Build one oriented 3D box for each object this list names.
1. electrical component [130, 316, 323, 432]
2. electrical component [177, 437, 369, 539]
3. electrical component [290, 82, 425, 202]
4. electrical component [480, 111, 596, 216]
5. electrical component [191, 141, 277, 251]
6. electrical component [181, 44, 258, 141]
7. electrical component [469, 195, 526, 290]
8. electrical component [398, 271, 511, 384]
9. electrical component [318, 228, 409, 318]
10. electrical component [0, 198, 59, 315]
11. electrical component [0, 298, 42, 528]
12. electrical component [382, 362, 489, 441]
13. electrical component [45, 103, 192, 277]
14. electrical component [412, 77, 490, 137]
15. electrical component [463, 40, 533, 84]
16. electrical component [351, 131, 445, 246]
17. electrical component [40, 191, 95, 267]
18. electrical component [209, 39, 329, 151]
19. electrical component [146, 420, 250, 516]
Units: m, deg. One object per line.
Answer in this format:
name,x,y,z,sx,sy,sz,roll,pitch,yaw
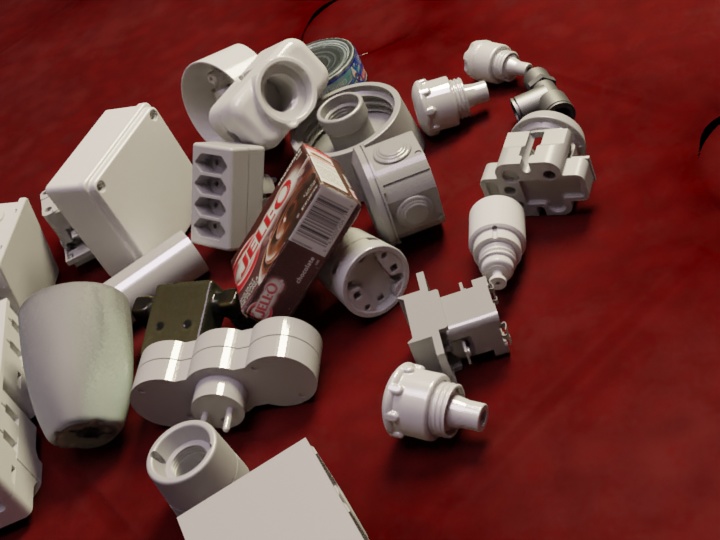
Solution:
electrical component,-0.095,0.083,0.738,0.138,0.052,0.073,-13,41,17
electrical component,-0.029,0.179,0.588,0.089,0.061,0.150,-31,39,-6
electrical component,-0.007,-0.113,0.899,0.108,0.060,0.108,-16,40,14
electrical component,0.134,-0.079,0.786,0.078,0.058,0.057,0,49,29
electrical component,-0.096,-0.063,0.892,0.047,0.083,0.076,12,15,38
electrical component,-0.112,-0.152,0.975,0.064,0.099,0.099,-35,39,-20
electrical component,0.096,-0.018,0.752,0.040,0.040,0.078,-12,41,17
electrical component,0.063,0.037,0.709,0.064,0.042,0.081,-19,40,7
electrical component,0.000,0.000,0.777,0.055,0.055,0.047,-37,36,-13
electrical component,-0.301,0.000,0.910,0.048,0.099,0.099,-5,42,6
electrical component,-0.300,0.119,0.807,0.105,0.060,0.186,-23,39,4
electrical component,0.048,0.085,0.664,0.062,0.048,0.048,10,51,27
electrical component,-0.195,-0.066,0.915,0.056,0.108,0.108,-1,45,32
electrical component,0.076,-0.141,0.898,0.062,0.048,0.048,-16,40,3
electrical component,0.120,-0.175,0.918,0.061,0.035,0.035,23,60,41
electrical component,0.028,-0.062,0.809,0.051,0.080,0.080,-21,39,-1
electrical component,-0.253,-0.045,0.960,0.042,0.063,0.081,-28,39,0
electrical component,-0.074,-0.146,0.904,0.095,0.053,0.059,-53,23,-20
electrical component,-0.105,0.130,0.696,0.055,0.047,0.055,-16,40,14
